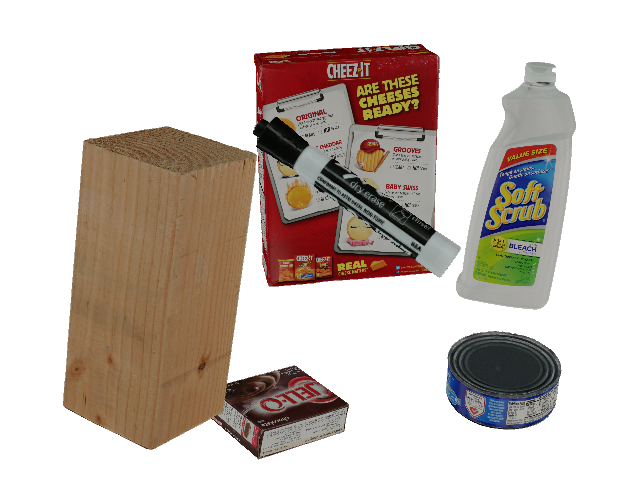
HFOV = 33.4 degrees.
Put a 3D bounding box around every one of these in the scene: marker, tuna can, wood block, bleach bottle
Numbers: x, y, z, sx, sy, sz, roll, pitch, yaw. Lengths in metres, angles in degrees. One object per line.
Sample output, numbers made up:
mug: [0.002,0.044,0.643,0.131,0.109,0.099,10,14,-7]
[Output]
marker: [0.016,-0.024,0.539,0.121,0.020,0.020,36,5,7]
tuna can: [0.139,0.107,0.820,0.086,0.034,0.086,0,28,0]
wood block: [-0.117,0.031,0.774,0.090,0.206,0.090,19,21,28]
bleach bottle: [0.204,-0.058,1.105,0.103,0.251,0.068,9,20,15]

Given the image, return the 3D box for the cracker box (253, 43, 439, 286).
cracker box: [0.024,-0.071,1.005,0.164,0.214,0.072,-5,21,-9]

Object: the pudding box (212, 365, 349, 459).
pudding box: [-0.042,0.170,1.071,0.113,0.039,0.090,-12,28,-38]
